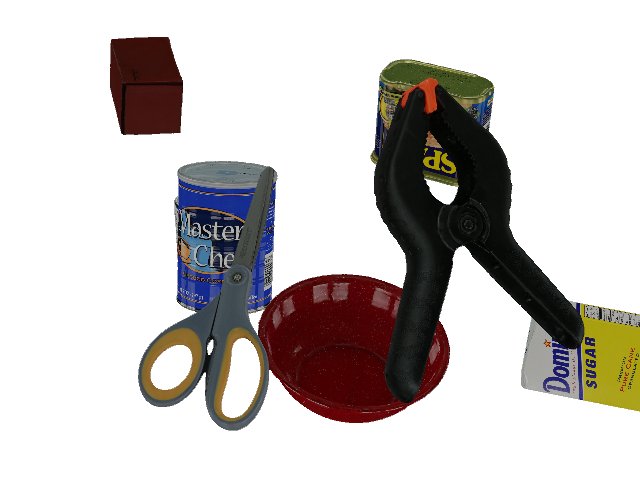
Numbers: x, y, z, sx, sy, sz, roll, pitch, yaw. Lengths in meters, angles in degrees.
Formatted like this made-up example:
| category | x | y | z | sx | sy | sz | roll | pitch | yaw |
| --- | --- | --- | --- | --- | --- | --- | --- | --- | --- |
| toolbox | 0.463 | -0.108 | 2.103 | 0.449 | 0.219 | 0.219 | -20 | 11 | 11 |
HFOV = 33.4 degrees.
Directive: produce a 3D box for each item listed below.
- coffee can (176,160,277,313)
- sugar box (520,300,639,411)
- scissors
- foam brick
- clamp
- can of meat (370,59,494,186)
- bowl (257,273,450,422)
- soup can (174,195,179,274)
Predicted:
| category | x | y | z | sx | sy | sz | roll | pitch | yaw |
| --- | --- | --- | --- | --- | --- | --- | --- | --- | --- |
| coffee can | -0.099 | -0.005 | 1.116 | 0.103 | 0.140 | 0.103 | 3 | 16 | -1 |
| sugar box | 0.295 | 0.118 | 1.069 | 0.176 | 0.093 | 0.048 | 9 | 21 | 8 |
| scissors | -0.076 | 0.036 | 0.735 | 0.096 | 0.202 | 0.016 | -6 | -32 | 3 |
| foam brick | -0.151 | -0.134 | 0.919 | 0.053 | 0.051 | 0.078 | -4 | 40 | -16 |
| clamp | 0.066 | 0.002 | 0.580 | 0.120 | 0.171 | 0.039 | -24 | 0 | -25 |
| can of meat | 0.098 | -0.103 | 0.928 | 0.102 | 0.084 | 0.057 | 17 | 36 | 21 |
| bowl | 0.026 | 0.101 | 0.906 | 0.162 | 0.055 | 0.162 | 4 | 40 | -4 |
| soup can | -0.144 | -0.005 | 1.309 | 0.068 | 0.102 | 0.068 | 0 | 26 | 0 |
